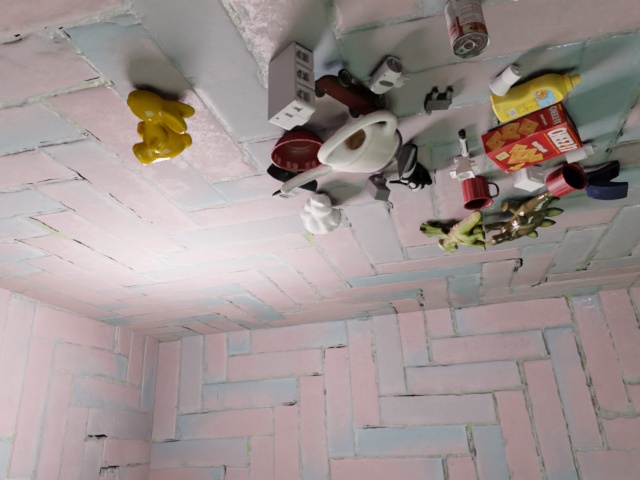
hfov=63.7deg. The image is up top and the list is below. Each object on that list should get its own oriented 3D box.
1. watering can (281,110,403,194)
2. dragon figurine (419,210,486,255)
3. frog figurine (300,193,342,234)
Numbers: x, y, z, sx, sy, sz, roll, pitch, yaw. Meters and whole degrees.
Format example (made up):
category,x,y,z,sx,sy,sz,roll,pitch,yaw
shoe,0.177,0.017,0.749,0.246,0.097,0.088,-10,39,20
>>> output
category,x,y,z,sx,sy,sz,roll,pitch,yaw
watering can,0.071,-0.213,1.315,0.343,0.105,0.224,-35,157,33
dragon figurine,0.492,-0.033,1.920,0.242,0.124,0.404,-2,157,20
frog figurine,0.005,-0.085,1.690,0.137,0.124,0.158,18,168,-1
